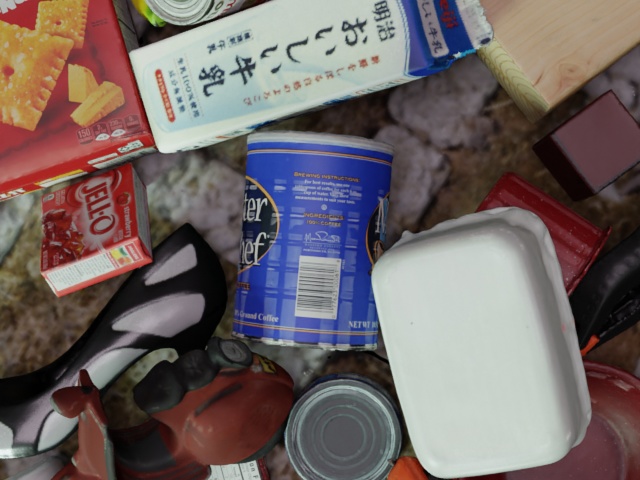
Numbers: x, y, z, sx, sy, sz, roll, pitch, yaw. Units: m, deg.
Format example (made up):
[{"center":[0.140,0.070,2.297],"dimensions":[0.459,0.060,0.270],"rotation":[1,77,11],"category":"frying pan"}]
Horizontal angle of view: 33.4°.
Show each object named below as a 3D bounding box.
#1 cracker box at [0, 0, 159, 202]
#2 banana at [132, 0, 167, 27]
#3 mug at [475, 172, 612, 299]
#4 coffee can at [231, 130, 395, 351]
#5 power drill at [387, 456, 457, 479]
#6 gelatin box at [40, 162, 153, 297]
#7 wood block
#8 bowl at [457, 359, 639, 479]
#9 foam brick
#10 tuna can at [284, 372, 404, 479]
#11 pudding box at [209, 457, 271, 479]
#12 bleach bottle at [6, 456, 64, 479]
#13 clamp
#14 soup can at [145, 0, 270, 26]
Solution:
[{"center":[-0.220,-0.146,0.770],"dimensions":[0.164,0.072,0.214],"rotation":[-17,87,3],"category":"cracker box"},{"center":[-0.120,-0.240,0.770],"dimensions":[0.037,0.070,0.198],"rotation":[0,83,-29],"category":"banana"},{"center":[0.133,0.016,0.735],"dimensions":[0.081,0.093,0.117],"rotation":[35,90,9],"category":"mug"},{"center":[-0.005,0.001,0.737],"dimensions":[0.103,0.103,0.140],"rotation":[5,89,4],"category":"coffee can"},{"center":[0.039,0.249,0.691],"dimensions":[0.188,0.057,0.185],"rotation":[-49,45,14],"category":"power drill"},{"center":[-0.160,-0.010,0.759],"dimensions":[0.073,0.089,0.030],"rotation":[-20,132,4],"category":"gelatin box"},{"center":[0.207,-0.181,0.734],"dimensions":[0.206,0.090,0.091],"rotation":[-38,87,3],"category":"wood block"},{"center":[0.175,0.162,0.745],"dimensions":[0.162,0.055,0.162],"rotation":[0,89,4],"category":"bowl"},{"center":[0.188,-0.063,0.739],"dimensions":[0.051,0.078,0.053],"rotation":[-37,88,1],"category":"foam brick"},{"center":[0.017,0.139,0.767],"dimensions":[0.086,0.033,0.086],"rotation":[0,89,4],"category":"tuna can"},{"center":[-0.089,0.191,0.771],"dimensions":[0.113,0.039,0.090],"rotation":[-15,85,1],"category":"pudding box"},{"center":[-0.179,0.290,0.764],"dimensions":[0.102,0.068,0.251],"rotation":[-27,90,3],"category":"bleach bottle"},{"center":[0.236,0.012,0.739],"dimensions":[0.172,0.120,0.039],"rotation":[-52,45,19],"category":"clamp"},{"center":[-0.067,-0.187,0.724],"dimensions":[0.069,0.102,0.068],"rotation":[14,117,29],"category":"soup can"}]
